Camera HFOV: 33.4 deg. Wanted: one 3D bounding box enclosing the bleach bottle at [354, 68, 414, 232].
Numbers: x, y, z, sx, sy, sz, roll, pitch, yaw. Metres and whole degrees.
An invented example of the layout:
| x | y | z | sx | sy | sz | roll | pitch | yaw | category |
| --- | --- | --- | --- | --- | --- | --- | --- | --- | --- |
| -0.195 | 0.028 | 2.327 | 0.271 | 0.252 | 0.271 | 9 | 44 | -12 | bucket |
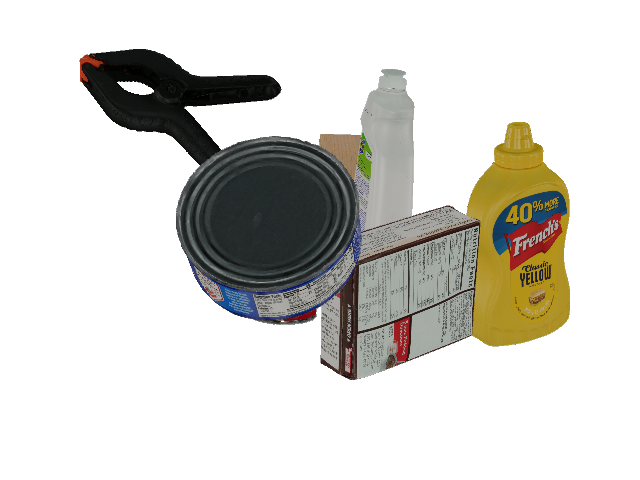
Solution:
| x | y | z | sx | sy | sz | roll | pitch | yaw | category |
| --- | --- | --- | --- | --- | --- | --- | --- | --- | --- |
| 0.074 | -0.069 | 1.226 | 0.068 | 0.251 | 0.103 | -2 | 23 | -18 | bleach bottle |

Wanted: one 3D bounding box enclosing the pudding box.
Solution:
| x | y | z | sx | sy | sz | roll | pitch | yaw | category |
| --- | --- | --- | --- | --- | --- | --- | --- | --- | --- |
| 0.054 | 0.034 | 0.710 | 0.113 | 0.090 | 0.039 | -18 | 29 | -35 | pudding box |

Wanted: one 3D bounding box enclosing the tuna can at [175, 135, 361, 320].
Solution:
| x | y | z | sx | sy | sz | roll | pitch | yaw | category |
| --- | --- | --- | --- | --- | --- | --- | --- | --- | --- |
| -0.023 | -0.006 | 0.506 | 0.086 | 0.086 | 0.034 | 0 | -32 | 7 | tuna can |

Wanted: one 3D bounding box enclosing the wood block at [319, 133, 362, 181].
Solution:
| x | y | z | sx | sy | sz | roll | pitch | yaw | category |
| --- | --- | --- | --- | --- | --- | --- | --- | --- | --- |
| 0.043 | -0.071 | 1.518 | 0.091 | 0.090 | 0.206 | 2 | 28 | -2 | wood block |

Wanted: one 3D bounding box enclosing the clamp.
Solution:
| x | y | z | sx | sy | sz | roll | pitch | yaw | category |
| --- | --- | --- | --- | --- | --- | --- | --- | --- | --- |
| -0.119 | -0.125 | 0.917 | 0.171 | 0.120 | 0.039 | 29 | -39 | 2 | clamp |

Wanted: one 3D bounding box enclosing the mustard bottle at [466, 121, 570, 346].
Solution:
| x | y | z | sx | sy | sz | roll | pitch | yaw | category |
| --- | --- | --- | --- | --- | --- | --- | --- | --- | --- |
| 0.172 | -0.008 | 0.926 | 0.096 | 0.192 | 0.058 | -14 | 23 | -23 | mustard bottle |

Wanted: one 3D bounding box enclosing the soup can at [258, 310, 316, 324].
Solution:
| x | y | z | sx | sy | sz | roll | pitch | yaw | category |
| --- | --- | --- | --- | --- | --- | --- | --- | --- | --- |
| -0.036 | 0.024 | 1.040 | 0.068 | 0.102 | 0.068 | 2 | 12 | -1 | soup can |
